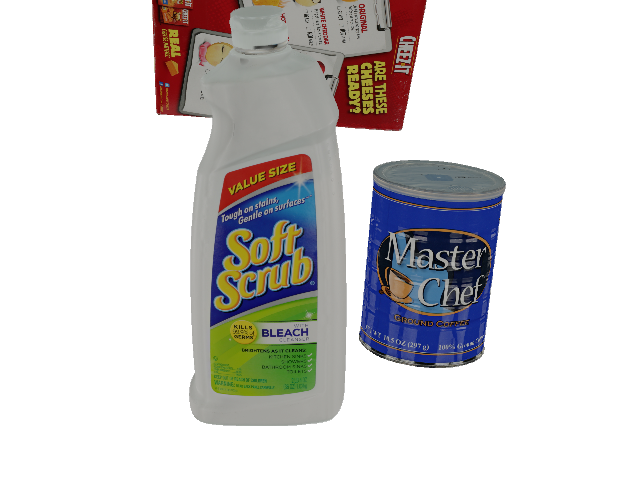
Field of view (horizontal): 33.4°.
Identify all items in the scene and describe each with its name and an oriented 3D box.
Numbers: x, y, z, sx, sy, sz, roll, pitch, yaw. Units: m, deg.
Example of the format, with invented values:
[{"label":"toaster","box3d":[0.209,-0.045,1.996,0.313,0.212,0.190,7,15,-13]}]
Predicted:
[{"label":"bleach bottle","box3d":[-0.037,-0.011,0.629,0.102,0.251,0.068,0,26,5]},{"label":"cracker box","box3d":[-0.029,-0.177,0.878,0.213,0.072,0.164,3,-41,-4]},{"label":"coffee can","box3d":[0.087,0.016,0.844,0.103,0.140,0.103,4,17,-1]}]
